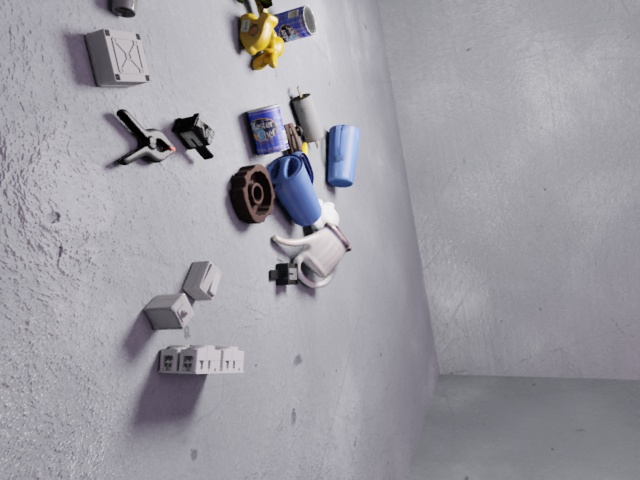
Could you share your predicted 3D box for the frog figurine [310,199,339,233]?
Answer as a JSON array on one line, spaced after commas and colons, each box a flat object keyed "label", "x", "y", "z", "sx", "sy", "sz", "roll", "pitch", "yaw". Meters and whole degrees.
[{"label": "frog figurine", "x": 0.006, "y": -0.095, "z": 1.890, "sx": 0.140, "sy": 0.123, "sz": 0.156, "roll": -48, "pitch": 142, "yaw": -32}]

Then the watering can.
[{"label": "watering can", "x": -0.015, "y": 0.029, "z": 1.778, "sx": 0.226, "sy": 0.105, "sz": 0.341, "roll": -48, "pitch": 135, "yaw": -13}]

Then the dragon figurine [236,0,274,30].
[{"label": "dragon figurine", "x": -0.216, "y": -0.845, "z": 1.621, "sx": 0.403, "sy": 0.122, "sz": 0.248, "roll": 58, "pitch": 26, "yaw": -59}]
